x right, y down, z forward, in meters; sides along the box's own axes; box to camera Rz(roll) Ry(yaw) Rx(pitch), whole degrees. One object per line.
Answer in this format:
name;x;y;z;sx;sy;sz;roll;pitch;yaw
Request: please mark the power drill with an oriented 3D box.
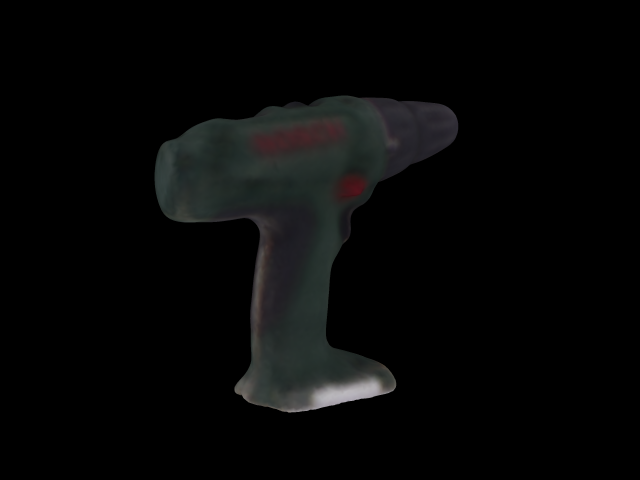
power drill;0.004;0.001;0.400;0.230;0.208;0.075;-2;4;-30
